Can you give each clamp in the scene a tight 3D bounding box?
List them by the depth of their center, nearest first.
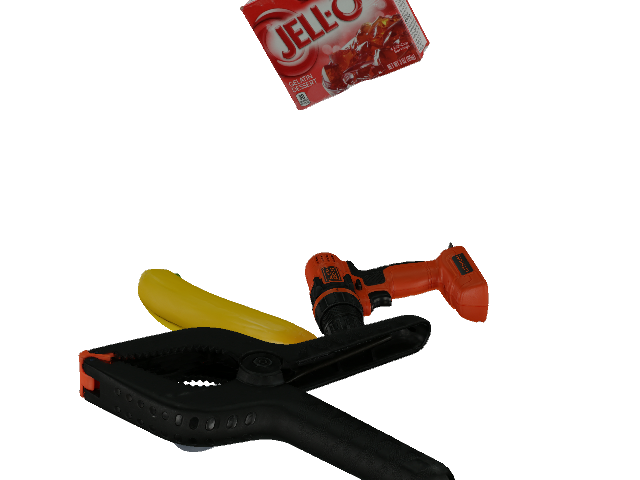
[{"bbox_3d":[-0.027,0.078,0.601,0.210,0.036,0.164,8,25,5],"label":"clamp"}]

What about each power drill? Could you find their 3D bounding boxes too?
[{"bbox_3d":[0.082,0.062,1.159,0.187,0.057,0.184,-4,28,-8],"label":"power drill"}]

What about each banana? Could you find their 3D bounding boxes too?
[{"bbox_3d":[-0.084,0.052,0.807,0.069,0.037,0.198,-12,23,-38],"label":"banana"}]

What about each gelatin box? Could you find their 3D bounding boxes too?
[{"bbox_3d":[0.008,-0.126,0.629,0.089,0.073,0.030,-18,24,28],"label":"gelatin box"}]

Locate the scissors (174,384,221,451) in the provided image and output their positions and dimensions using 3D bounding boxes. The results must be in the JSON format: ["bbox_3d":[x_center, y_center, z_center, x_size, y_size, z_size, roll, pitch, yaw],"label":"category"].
[{"bbox_3d":[-0.075,0.150,1.004,0.201,0.016,0.096,-11,33,-29],"label":"scissors"}]
